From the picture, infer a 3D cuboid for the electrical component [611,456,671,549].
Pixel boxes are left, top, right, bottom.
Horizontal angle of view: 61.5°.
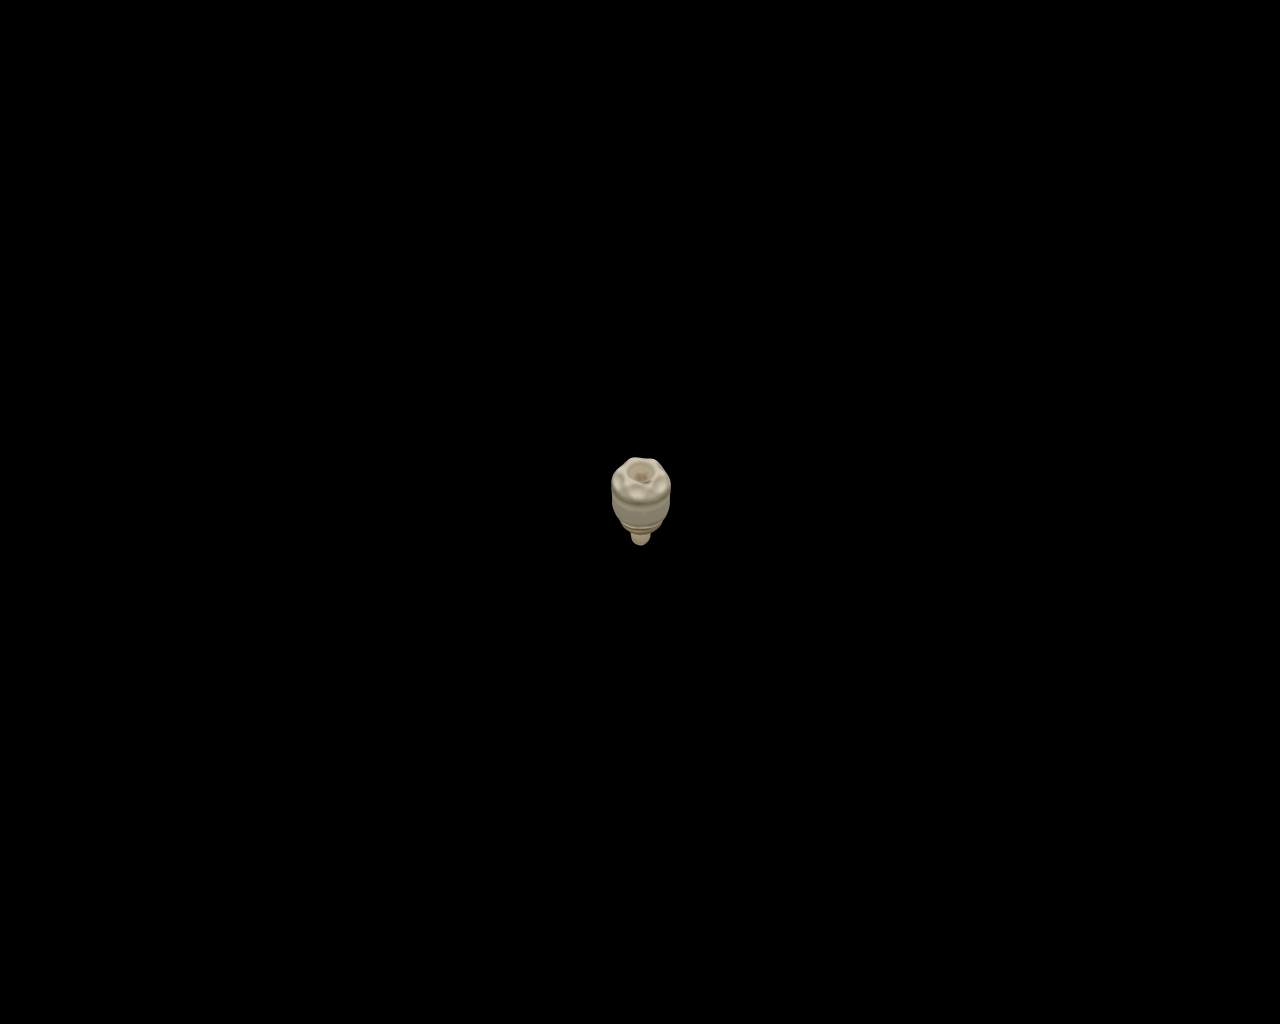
[{"bbox_3d":[0.001,-0.003,0.650,0.035,0.061,0.035,0,44,0],"label":"electrical component"}]
